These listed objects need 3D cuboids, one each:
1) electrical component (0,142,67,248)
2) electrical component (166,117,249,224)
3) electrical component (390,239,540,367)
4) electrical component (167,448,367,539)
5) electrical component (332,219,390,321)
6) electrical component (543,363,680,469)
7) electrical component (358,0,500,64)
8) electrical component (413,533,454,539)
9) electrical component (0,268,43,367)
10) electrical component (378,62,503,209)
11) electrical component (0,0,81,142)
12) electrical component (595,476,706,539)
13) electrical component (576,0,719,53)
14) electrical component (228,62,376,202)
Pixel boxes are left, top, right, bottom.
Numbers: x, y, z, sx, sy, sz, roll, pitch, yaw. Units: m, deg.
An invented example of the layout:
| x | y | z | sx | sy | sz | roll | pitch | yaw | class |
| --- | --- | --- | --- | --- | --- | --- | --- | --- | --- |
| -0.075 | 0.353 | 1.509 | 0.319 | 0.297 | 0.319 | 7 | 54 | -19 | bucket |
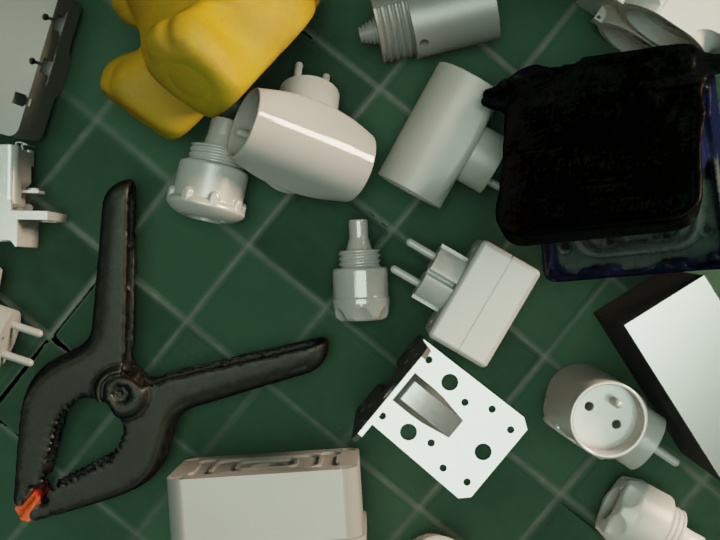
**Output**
| x | y | z | sx | sy | sz | roll | pitch | yaw | class |
| --- | --- | --- | --- | --- | --- | --- | --- | --- | --- |
| -0.223 | -0.045 | 0.650 | 0.081 | 0.042 | 0.063 | 1 | 91 | 0 | electrical component |
| -0.088 | -0.060 | 0.647 | 0.048 | 0.048 | 0.062 | 12 | 85 | 0 | electrical component |
| 0.056 | 0.010 | 0.647 | 0.077 | 0.047 | 0.065 | 30 | 92 | -1 | electrical component |
| -0.053 | 0.143 | 0.639 | 0.113 | 0.078 | 0.057 | -4 | 90 | 1 | electrical component |
| 0.000 | 0.000 | 0.654 | 0.035 | 0.035 | 0.061 | -2 | 90 | 1 | electrical component |
| 0.153 | 0.092 | 0.635 | 0.079 | 0.077 | 0.044 | 33 | 92 | -2 | electrical component |
| 0.039 | -0.149 | 0.642 | 0.081 | 0.043 | 0.043 | -13 | 92 | 1 | electrical component |
| 0.047 | 0.179 | 0.643 | 0.040 | 0.078 | 0.040 | 1 | 79 | -4 | electrical component |
| -0.233 | 0.036 | 0.652 | 0.079 | 0.043 | 0.077 | 19 | 93 | -1 | electrical component |
| 0.063 | -0.072 | 0.645 | 0.079 | 0.043 | 0.077 | 29 | 93 | -1 | electrical component |
| -0.206 | -0.126 | 0.639 | 0.050 | 0.055 | 0.089 | 18 | 93 | 0 | electrical component |
| 0.179 | 0.156 | 0.655 | 0.062 | 0.043 | 0.043 | 29 | 93 | -2 | electrical component |
| 0.140 | -0.181 | 0.609 | 0.186 | 0.105 | 0.060 | 33 | 92 | -1 | electrical component |
| -0.033 | -0.088 | 0.641 | 0.077 | 0.044 | 0.079 | 19 | 60 | -24 | electrical component |
